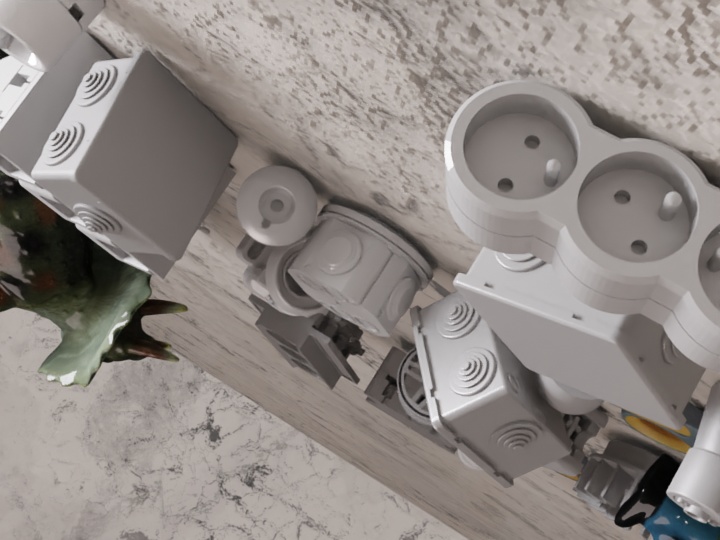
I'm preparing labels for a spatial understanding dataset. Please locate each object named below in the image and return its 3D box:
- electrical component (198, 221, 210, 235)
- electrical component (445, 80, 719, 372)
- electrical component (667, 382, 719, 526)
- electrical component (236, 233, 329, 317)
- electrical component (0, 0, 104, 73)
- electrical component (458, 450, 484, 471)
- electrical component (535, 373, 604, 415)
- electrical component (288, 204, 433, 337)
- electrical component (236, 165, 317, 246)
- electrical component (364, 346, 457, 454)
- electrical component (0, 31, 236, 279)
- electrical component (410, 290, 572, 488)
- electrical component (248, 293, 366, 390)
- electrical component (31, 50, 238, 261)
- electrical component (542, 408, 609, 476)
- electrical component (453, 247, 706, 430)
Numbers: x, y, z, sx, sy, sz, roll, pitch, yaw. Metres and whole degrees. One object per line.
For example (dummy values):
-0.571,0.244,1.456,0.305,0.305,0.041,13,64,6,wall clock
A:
-0.154,-0.051,0.856,0.079,0.044,0.077,30,167,12,electrical component
0.094,-0.009,0.386,0.138,0.052,0.073,30,167,14,electrical component
0.182,0.095,0.537,0.044,0.065,0.044,31,168,8,electrical component
-0.045,0.002,0.763,0.078,0.058,0.057,38,170,-20,electrical component
-0.170,-0.137,0.560,0.055,0.047,0.055,31,167,8,electrical component
0.117,0.169,1.030,0.045,0.045,0.055,31,168,7,electrical component
0.119,0.049,0.568,0.043,0.043,0.081,30,167,11,electrical component
0.000,0.000,0.656,0.080,0.051,0.080,31,167,8,electrical component
-0.051,-0.038,0.658,0.048,0.048,0.062,34,177,-4,electrical component
0.057,0.108,0.919,0.089,0.055,0.050,30,167,11,electrical component
-0.167,-0.075,0.689,0.062,0.089,0.150,19,162,46,electrical component
0.078,0.065,0.630,0.100,0.048,0.099,43,-154,-40,electrical component
-0.038,0.049,0.912,0.079,0.063,0.121,28,167,20,electrical component
-0.130,-0.065,0.623,0.048,0.099,0.100,4,152,40,electrical component
0.120,0.103,0.759,0.056,0.050,0.089,37,167,-19,electrical component
0.104,0.019,0.479,0.100,0.048,0.099,21,163,43,electrical component
